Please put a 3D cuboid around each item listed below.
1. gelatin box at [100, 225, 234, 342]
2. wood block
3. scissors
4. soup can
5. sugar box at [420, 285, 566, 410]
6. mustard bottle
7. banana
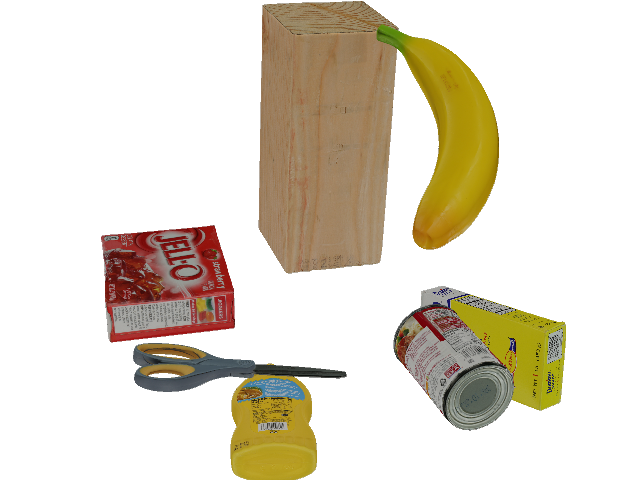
[{"bbox_3d":[-0.093,0.023,0.643,0.073,0.030,0.089,-5,28,-10],"label":"gelatin box"},{"bbox_3d":[0.003,-0.087,0.895,0.090,0.206,0.091,-6,28,-17],"label":"wood block"},{"bbox_3d":[-0.083,0.125,0.986,0.202,0.016,0.096,8,17,11],"label":"scissors"},{"bbox_3d":[0.115,0.109,0.929,0.068,0.068,0.102,0,26,-23],"label":"soup can"},{"bbox_3d":[0.186,0.116,1.188,0.177,0.093,0.048,15,19,43],"label":"sugar box"},{"bbox_3d":[-0.057,0.204,1.258,0.096,0.058,0.191,-3,27,-3],"label":"mustard bottle"},{"bbox_3d":[0.079,-0.067,0.675,0.069,0.198,0.037,-3,-43,-4],"label":"banana"}]
